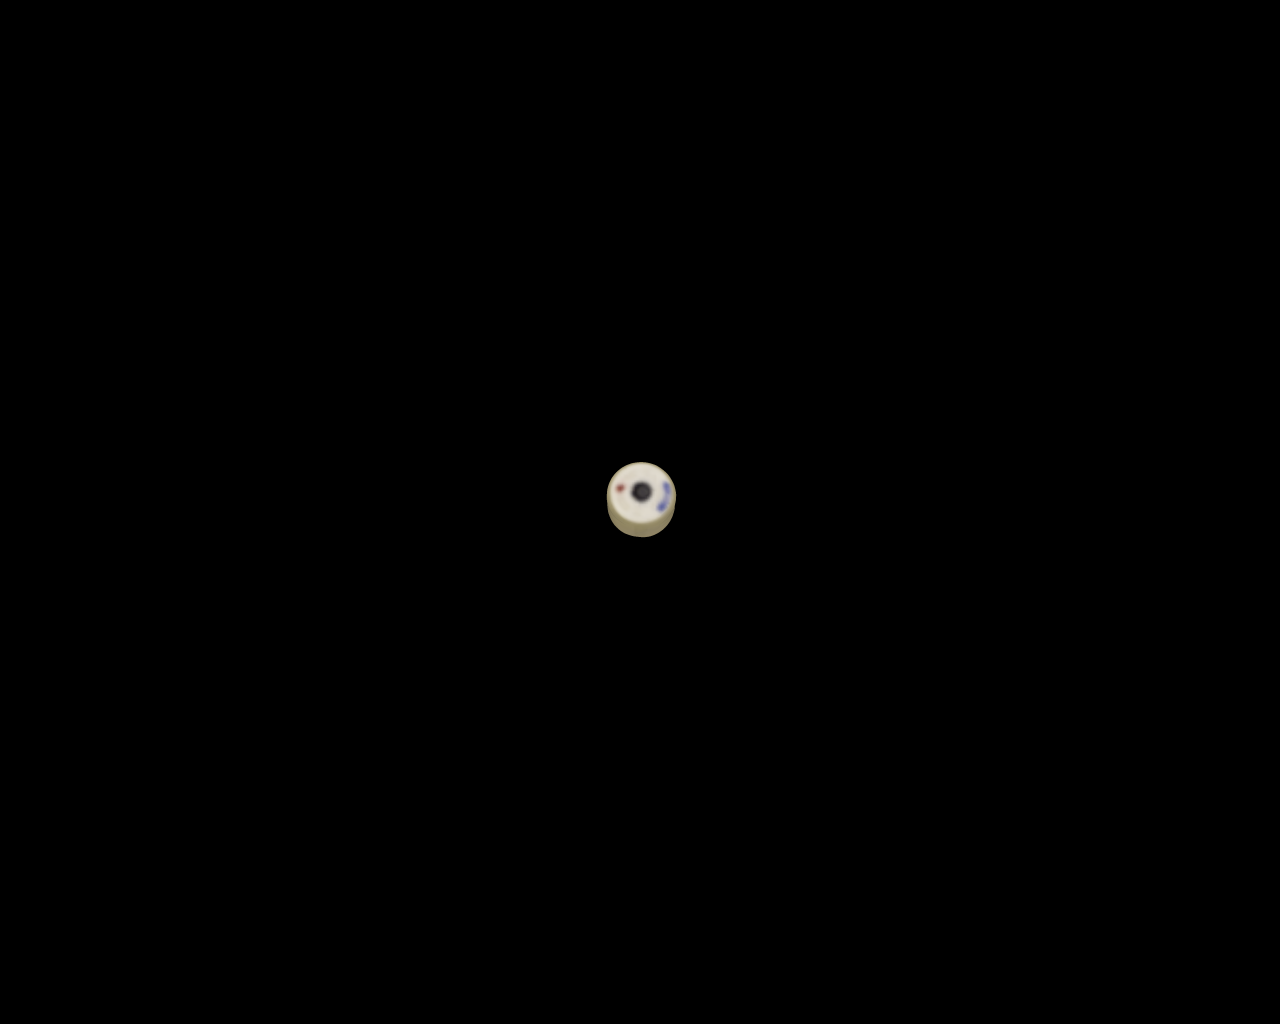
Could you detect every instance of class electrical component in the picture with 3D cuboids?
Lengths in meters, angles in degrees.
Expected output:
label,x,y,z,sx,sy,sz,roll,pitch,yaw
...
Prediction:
label,x,y,z,sx,sy,sz,roll,pitch,yaw
electrical component,0.001,-0.003,0.650,0.040,0.040,0.078,0,-16,0
